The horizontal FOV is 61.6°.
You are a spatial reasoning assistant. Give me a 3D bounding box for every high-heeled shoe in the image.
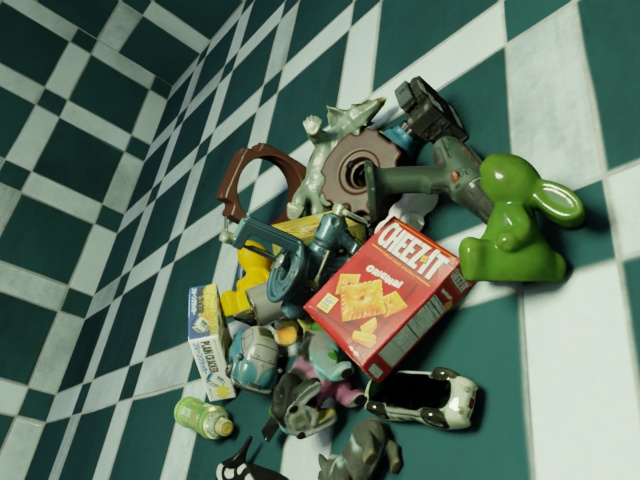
[{"bbox_3d":[-0.129,0.460,0.955,0.145,0.086,0.249,-63,26,3],"label":"high-heeled shoe"}]

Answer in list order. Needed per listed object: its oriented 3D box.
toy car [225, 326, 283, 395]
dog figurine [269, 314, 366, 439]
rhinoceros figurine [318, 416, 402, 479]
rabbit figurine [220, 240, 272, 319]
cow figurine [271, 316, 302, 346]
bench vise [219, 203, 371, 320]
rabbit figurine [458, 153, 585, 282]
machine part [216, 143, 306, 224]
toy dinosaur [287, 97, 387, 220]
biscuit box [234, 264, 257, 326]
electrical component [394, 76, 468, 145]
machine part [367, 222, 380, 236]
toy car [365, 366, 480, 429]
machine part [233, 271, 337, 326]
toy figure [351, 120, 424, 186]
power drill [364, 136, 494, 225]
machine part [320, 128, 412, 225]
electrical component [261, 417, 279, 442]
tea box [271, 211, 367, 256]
[{"bbox_3d":[-0.127,0.233,1.108,0.103,0.109,0.162,-55,22,21],"label":"toy car"},{"bbox_3d":[-0.016,0.211,0.937,0.191,0.108,0.219,-31,31,-3],"label":"dog figurine"},{"bbox_3d":[0.037,0.348,0.797,0.190,0.073,0.112,-56,32,10],"label":"rhinoceros figurine"},{"bbox_3d":[-0.131,0.083,1.190,0.122,0.162,0.173,-32,63,43],"label":"rabbit figurine"},{"bbox_3d":[-0.064,0.147,1.113,0.098,0.068,0.167,106,177,-60],"label":"cow figurine"},{"bbox_3d":[-0.049,0.016,0.918,0.223,0.240,0.129,-60,24,13],"label":"bench vise"},{"bbox_3d":[0.256,-0.031,0.696,0.159,0.121,0.170,-2,88,26],"label":"rabbit figurine"},{"bbox_3d":[-0.136,-0.119,1.315,0.087,0.201,0.201,6,71,60],"label":"machine part"},{"bbox_3d":[0.015,-0.141,1.189,0.404,0.131,0.192,-70,-15,10],"label":"toy dinosaur"},{"bbox_3d":[-0.164,0.107,1.314,0.063,0.059,0.203,-39,37,34],"label":"biscuit box"},{"bbox_3d":[0.195,-0.232,0.974,0.058,0.134,0.115,-43,33,28],"label":"electrical component"},{"bbox_3d":[0.134,-0.062,1.022,0.139,0.039,0.084,-57,26,10],"label":"machine part"},{"bbox_3d":[0.136,0.222,0.767,0.202,0.056,0.073,-16,46,54],"label":"toy car"},{"bbox_3d":[-0.054,0.099,1.040,0.243,0.079,0.079,-21,29,-13],"label":"machine part"},{"bbox_3d":[0.123,-0.158,1.067,0.180,0.089,0.082,-51,26,23],"label":"toy figure"},{"bbox_3d":[0.175,-0.082,0.850,0.207,0.085,0.232,-11,41,7],"label":"power drill"},{"bbox_3d":[0.083,-0.120,1.002,0.179,0.056,0.179,-9,72,31],"label":"machine part"},{"bbox_3d":[-0.055,0.319,0.986,0.119,0.047,0.075,-60,30,4],"label":"electrical component"},{"bbox_3d":[-0.002,-0.003,1.052,0.098,0.170,0.068,-136,35,-61],"label":"tea box"}]
